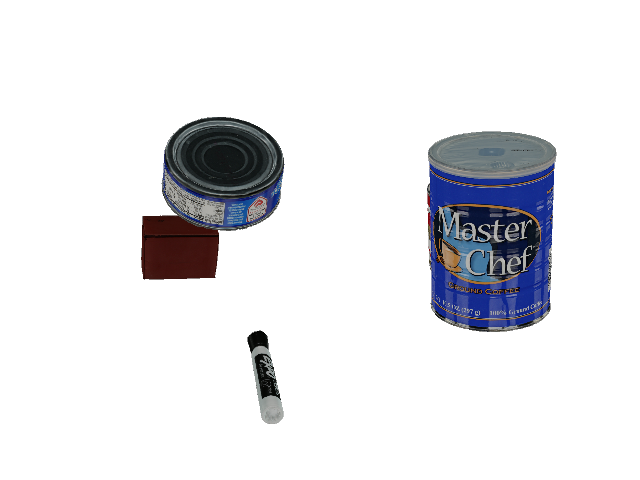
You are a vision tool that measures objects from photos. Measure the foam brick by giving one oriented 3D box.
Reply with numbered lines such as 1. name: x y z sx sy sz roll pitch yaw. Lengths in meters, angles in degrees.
1. foam brick: -0.149 0.006 1.125 0.078 0.051 0.053 -1 24 -12

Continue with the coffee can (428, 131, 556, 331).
1. coffee can: 0.142 -0.009 0.889 0.103 0.140 0.103 -3 23 1

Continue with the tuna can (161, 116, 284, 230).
1. tuna can: -0.069 -0.049 0.755 0.086 0.086 0.034 0 -44 -11

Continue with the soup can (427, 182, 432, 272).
1. soup can: 0.152 -0.014 1.176 0.068 0.102 0.068 -4 32 2

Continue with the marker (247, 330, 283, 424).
1. marker: -0.049 0.116 0.927 0.020 0.020 0.121 0 28 -10
